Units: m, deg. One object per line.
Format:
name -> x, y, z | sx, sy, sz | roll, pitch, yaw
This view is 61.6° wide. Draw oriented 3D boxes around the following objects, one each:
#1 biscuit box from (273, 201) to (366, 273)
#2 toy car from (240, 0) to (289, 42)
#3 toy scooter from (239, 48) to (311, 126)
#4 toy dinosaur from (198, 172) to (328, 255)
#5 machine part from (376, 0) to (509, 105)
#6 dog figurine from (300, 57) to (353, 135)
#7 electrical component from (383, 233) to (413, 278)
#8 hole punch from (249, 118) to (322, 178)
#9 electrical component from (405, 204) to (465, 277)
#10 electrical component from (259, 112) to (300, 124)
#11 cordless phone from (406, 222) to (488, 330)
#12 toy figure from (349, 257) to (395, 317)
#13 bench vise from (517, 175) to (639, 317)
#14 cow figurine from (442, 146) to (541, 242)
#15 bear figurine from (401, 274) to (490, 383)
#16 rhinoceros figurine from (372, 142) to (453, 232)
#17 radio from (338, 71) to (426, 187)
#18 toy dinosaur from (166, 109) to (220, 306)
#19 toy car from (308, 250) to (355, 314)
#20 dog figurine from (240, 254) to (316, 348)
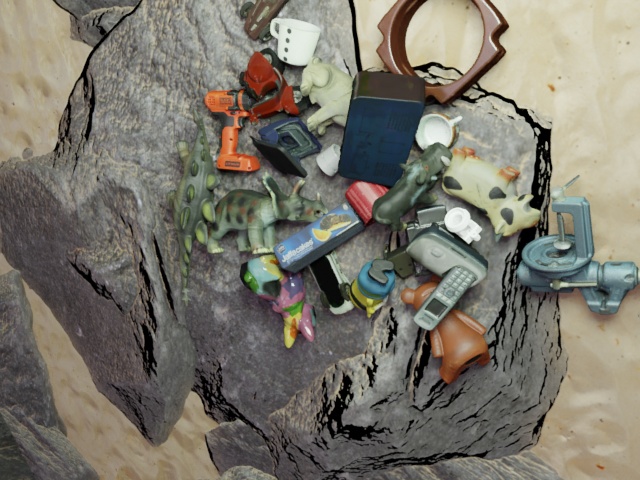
biscuit box -> -0.002, -0.004, 1.187 | 0.203, 0.062, 0.059 | -33, 69, 10
toy car -> -0.099, -0.514, 1.141 | 0.202, 0.053, 0.089 | -40, 87, 32
toy scooter -> -0.117, -0.320, 1.159 | 0.135, 0.075, 0.184 | -37, 71, 2
toy dinosaur -> -0.181, -0.060, 1.297 | 0.405, 0.131, 0.192 | 1, 89, 37
machine part -> 0.221, -0.366, 0.980 | 0.201, 0.087, 0.201 | -42, 81, 32
dog figurine -> 0.069, -0.302, 1.094 | 0.191, 0.121, 0.172 | -8, 104, 17
electrical component -> 0.181, 0.034, 1.155 | 0.078, 0.045, 0.102 | 39, 128, -19
hole punch -> -0.071, -0.207, 1.182 | 0.116, 0.142, 0.092 | 18, 74, 42
electrical component -> 0.231, -0.002, 1.079 | 0.115, 0.058, 0.134 | -13, 101, 3
electrical component -> -0.091, -0.257, 1.210 | 0.094, 0.021, 0.063 | 3, 115, -2
cordless phone -> 0.213, 0.072, 1.026 | 0.146, 0.089, 0.184 | 33, 106, -5
toy figure -> 0.113, 0.093, 1.157 | 0.089, 0.082, 0.180 | 49, 161, 21
bench vise -> 0.451, 0.017, 0.935 | 0.224, 0.129, 0.240 | 8, 126, 44
cow figurine -> 0.320, -0.082, 1.011 | 0.195, 0.085, 0.127 | 33, 120, 21
bear figurine -> 0.260, 0.179, 1.123 | 0.196, 0.120, 0.131 | 56, 172, 34
rhinoceros figurine -> 0.171, -0.104, 1.016 | 0.190, 0.112, 0.073 | -46, 55, 5
radio -> 0.111, -0.204, 1.016 | 0.131, 0.073, 0.229 | 8, 145, -1
toy dinosaur -> -0.312, -0.079, 1.308 | 0.199, 0.105, 0.470 | -133, 47, -61
toy car -> 0.017, 0.077, 1.253 | 0.073, 0.056, 0.201 | -26, 88, 27
dog figurine -> -0.088, 0.146, 1.270 | 0.108, 0.191, 0.219 | -23, 78, 30
